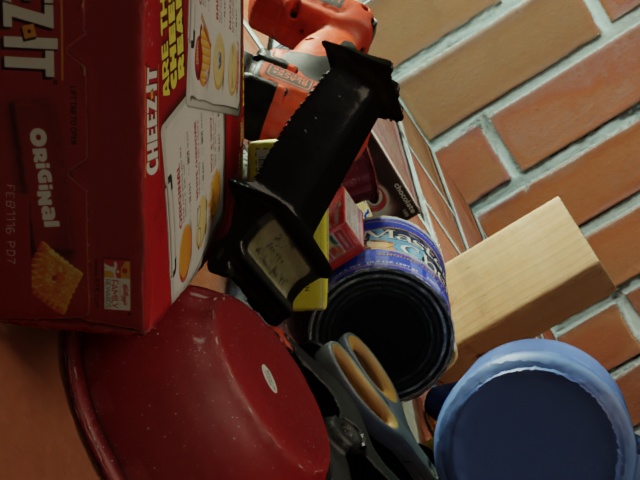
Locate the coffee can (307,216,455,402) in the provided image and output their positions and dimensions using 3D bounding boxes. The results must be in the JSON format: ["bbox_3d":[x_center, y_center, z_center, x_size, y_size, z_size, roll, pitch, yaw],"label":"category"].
[{"bbox_3d":[0.046,0.048,0.800,0.103,0.103,0.140,56,12,-11],"label":"coffee can"}]

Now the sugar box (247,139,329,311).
[{"bbox_3d":[-0.022,-0.009,0.648,0.176,0.048,0.093,-173,-98,-85],"label":"sugar box"}]

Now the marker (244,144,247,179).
[{"bbox_3d":[-0.066,-0.068,0.845,0.020,0.020,0.121,39,22,-58],"label":"marker"}]

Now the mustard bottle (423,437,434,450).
[{"bbox_3d":[0.142,0.211,0.890,0.096,0.058,0.191,63,12,22],"label":"mustard bottle"}]

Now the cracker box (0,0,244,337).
[{"bbox_3d":[-0.083,-0.068,0.479,0.213,0.072,0.164,-67,159,-76],"label":"cracker box"}]

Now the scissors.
[{"bbox_3d":[0.062,0.135,0.687,0.201,0.016,0.096,51,14,-16],"label":"scissors"}]

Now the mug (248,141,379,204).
[{"bbox_3d":[-0.012,-0.069,0.860,0.093,0.081,0.117,87,-19,-68],"label":"mug"}]

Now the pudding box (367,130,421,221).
[{"bbox_3d":[0.031,-0.052,1.029,0.113,0.090,0.039,57,11,-7],"label":"pudding box"}]

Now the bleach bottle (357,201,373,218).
[{"bbox_3d":[0.026,0.002,0.944,0.251,0.068,0.102,62,13,9],"label":"bleach bottle"}]

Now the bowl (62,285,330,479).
[{"bbox_3d":[-0.043,0.077,0.481,0.162,0.055,0.162,54,12,-18],"label":"bowl"}]

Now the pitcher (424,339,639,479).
[{"bbox_3d":[0.148,0.128,0.677,0.145,0.149,0.242,61,7,11],"label":"pitcher"}]

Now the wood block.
[{"bbox_3d":[0.190,0.057,1.112,0.090,0.206,0.090,39,22,-57],"label":"wood block"}]

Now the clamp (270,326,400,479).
[{"bbox_3d":[0.014,0.123,0.591,0.120,0.039,0.171,30,26,-48],"label":"clamp"}]

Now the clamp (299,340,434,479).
[{"bbox_3d":[0.060,0.173,0.702,0.209,0.036,0.164,44,19,-37],"label":"clamp"}]

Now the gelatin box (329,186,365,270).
[{"bbox_3d":[-0.005,0.001,0.783,0.030,0.073,0.089,54,12,-16],"label":"gelatin box"}]

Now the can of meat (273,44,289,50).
[{"bbox_3d":[-0.033,-0.143,1.013,0.057,0.084,0.102,61,12,15],"label":"can of meat"}]

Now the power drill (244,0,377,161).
[{"bbox_3d":[-0.039,-0.138,0.793,0.184,0.057,0.187,23,37,-2],"label":"power drill"}]
